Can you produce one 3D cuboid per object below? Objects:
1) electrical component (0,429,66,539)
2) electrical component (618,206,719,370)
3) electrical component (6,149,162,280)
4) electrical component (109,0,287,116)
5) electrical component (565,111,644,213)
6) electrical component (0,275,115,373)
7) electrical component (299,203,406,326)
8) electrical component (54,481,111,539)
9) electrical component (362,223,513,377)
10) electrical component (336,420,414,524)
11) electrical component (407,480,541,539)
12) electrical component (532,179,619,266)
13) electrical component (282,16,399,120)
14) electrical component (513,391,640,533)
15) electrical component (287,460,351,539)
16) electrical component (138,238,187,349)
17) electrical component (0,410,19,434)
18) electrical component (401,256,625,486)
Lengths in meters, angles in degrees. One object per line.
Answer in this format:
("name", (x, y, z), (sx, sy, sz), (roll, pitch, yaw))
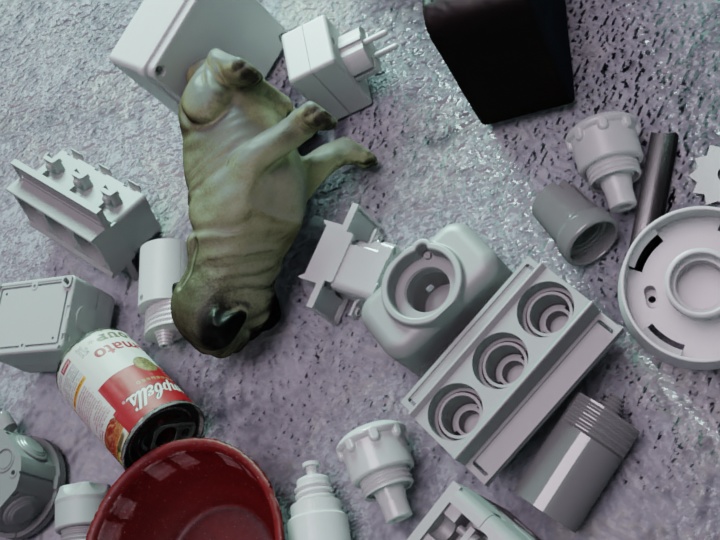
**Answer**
("electrical component", (-0.272, 0.164, 0.828), (0.080, 0.051, 0.080), (-12, 63, 24))
("electrical component", (0.201, 0.009, 0.635), (0.099, 0.064, 0.099), (-2, 83, 17))
("electrical component", (-0.227, -0.051, 0.891), (0.121, 0.078, 0.063), (27, 61, 35))
("electrical component", (-0.127, -0.180, 0.868), (0.056, 0.109, 0.108), (25, 82, 37))
("electrical component", (0.163, -0.068, 0.697), (0.048, 0.048, 0.062), (-19, 68, 21))
("electrical component", (-0.251, 0.046, 0.863), (0.096, 0.061, 0.061), (-6, 66, 27))
("electrical component", (0.000, 0.000, 0.758), (0.064, 0.042, 0.081), (17, 78, 30))
("electrical component", (-0.200, 0.188, 0.782), (0.043, 0.043, 0.062), (-17, 63, 22))
("electrical component", (0.052, 0.019, 0.709), (0.095, 0.059, 0.053), (-43, 55, 5))
("electrical component", (0.015, 0.130, 0.690), (0.048, 0.048, 0.062), (-28, 64, 15))
("electrical component", (0.045, 0.206, 0.610), (0.062, 0.089, 0.150), (38, 89, 36))
("electrical component", (0.138, -0.032, 0.697), (0.040, 0.040, 0.046), (-40, 50, 7))
("electrical component", (-0.009, -0.160, 0.819), (0.077, 0.066, 0.047), (-22, 59, 19))
("electrical component", (0.131, 0.109, 0.635), (0.043, 0.043, 0.081), (31, 85, 35))
("electrical component", (-0.028, 0.163, 0.700), (0.040, 0.040, 0.078), (-20, 60, 20))
("electrical component", (-0.149, 0.021, 0.829), (0.043, 0.043, 0.081), (-15, 62, 23))
("electrical component", (-0.315, 0.129, 0.872), (0.066, 0.048, 0.055), (-47, 62, 4))
("electrical component", (0.096, 0.064, 0.662), (0.121, 0.063, 0.079), (-49, 54, 1))
